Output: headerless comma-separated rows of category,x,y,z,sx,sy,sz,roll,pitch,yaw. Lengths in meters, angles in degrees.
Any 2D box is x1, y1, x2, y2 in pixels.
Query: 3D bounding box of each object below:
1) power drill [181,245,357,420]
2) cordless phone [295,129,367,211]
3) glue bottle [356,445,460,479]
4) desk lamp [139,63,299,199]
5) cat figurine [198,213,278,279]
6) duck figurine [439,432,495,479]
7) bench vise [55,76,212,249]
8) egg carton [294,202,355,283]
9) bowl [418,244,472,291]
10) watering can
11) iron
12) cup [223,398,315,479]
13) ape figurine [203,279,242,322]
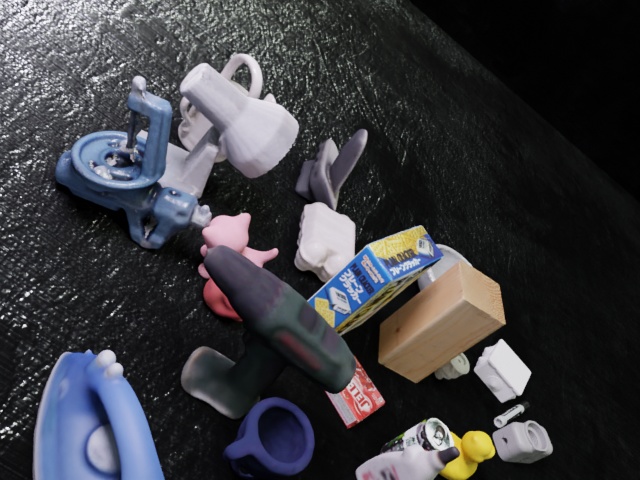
power drill,-0.081,0.128,0.696,0.230,0.208,0.075,34,37,-13
cordless phone,0.042,-0.157,1.111,0.094,0.184,0.147,29,39,-20
glue bottle,0.118,0.304,0.745,0.037,0.173,0.078,0,55,-44
desk lamp,-0.168,-0.157,0.885,0.204,0.213,0.118,25,40,-25
cat figurine,-0.124,0.011,0.845,0.128,0.117,0.067,24,41,-26
duck figurine,0.227,0.329,0.898,0.105,0.086,0.077,23,41,-27
bench vise,-0.227,-0.105,0.772,0.208,0.219,0.121,23,41,-27
egg carton,0.009,0.004,1.020,0.107,0.069,0.150,28,39,-22
bowl,0.254,0.095,1.162,0.168,0.074,0.167,26,40,-24
watering can,-0.154,-0.236,0.991,0.101,0.193,0.173,48,36,6
iron,-0.206,0.199,0.563,0.119,0.141,0.258,-1,55,-44
cup,-0.077,0.250,0.677,0.118,0.094,0.091,-3,56,-45
ape figurine,-0.118,0.066,0.819,0.076,0.092,0.078,30,38,-19
